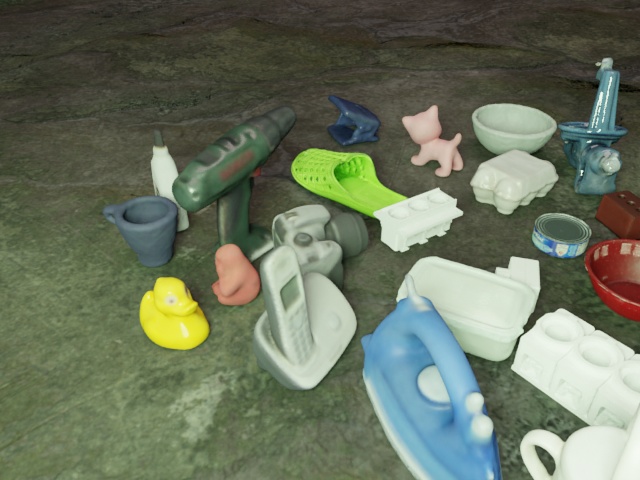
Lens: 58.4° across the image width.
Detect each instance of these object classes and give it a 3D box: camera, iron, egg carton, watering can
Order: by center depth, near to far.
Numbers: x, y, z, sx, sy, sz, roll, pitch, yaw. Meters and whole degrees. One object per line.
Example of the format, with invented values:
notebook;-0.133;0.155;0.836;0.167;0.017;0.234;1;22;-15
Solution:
watering can;0.261;0.210;0.483;0.172;0.194;0.101;10;37;14
iron;0.131;0.158;0.600;0.119;0.141;0.257;-10;37;-14
camera;0.008;0.003;0.851;0.137;0.101;0.142;-13;38;-18
egg carton;0.350;-0.108;1.035;0.151;0.069;0.107;-25;43;-31

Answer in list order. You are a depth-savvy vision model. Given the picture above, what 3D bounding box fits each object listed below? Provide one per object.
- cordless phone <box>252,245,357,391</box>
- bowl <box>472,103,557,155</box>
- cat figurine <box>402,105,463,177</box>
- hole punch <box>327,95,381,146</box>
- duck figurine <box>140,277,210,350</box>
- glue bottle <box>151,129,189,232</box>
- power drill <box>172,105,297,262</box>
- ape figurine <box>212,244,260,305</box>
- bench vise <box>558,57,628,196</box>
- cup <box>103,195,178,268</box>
cordless phone;-0.018;0.071;0.683;0.094;0.185;0.148;17;39;22
bowl;0.393;-0.217;1.182;0.167;0.075;0.167;0;36;0
cat figurine;0.222;-0.201;1.123;0.067;0.118;0.127;-30;45;-35
hole punch;0.073;-0.266;1.234;0.101;0.091;0.108;-13;38;-17
duck figurine;-0.195;0.085;0.748;0.104;0.086;0.078;23;42;29
glue bottle;-0.251;-0.101;0.932;0.037;0.173;0.078;-20;40;-25
power drill;-0.115;-0.075;0.867;0.075;0.208;0.230;24;42;30
ape figurine;-0.123;0.044;0.800;0.076;0.092;0.078;6;36;9
bench vise;0.519;-0.203;1.039;0.121;0.220;0.207;-6;36;-9
cup;-0.269;-0.009;0.871;0.117;0.095;0.092;8;36;11
